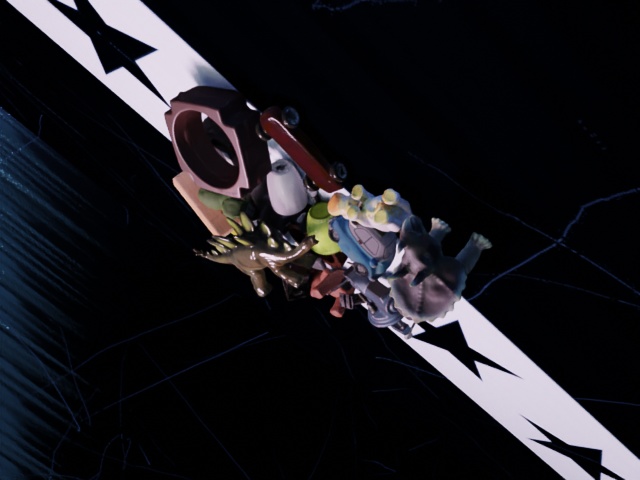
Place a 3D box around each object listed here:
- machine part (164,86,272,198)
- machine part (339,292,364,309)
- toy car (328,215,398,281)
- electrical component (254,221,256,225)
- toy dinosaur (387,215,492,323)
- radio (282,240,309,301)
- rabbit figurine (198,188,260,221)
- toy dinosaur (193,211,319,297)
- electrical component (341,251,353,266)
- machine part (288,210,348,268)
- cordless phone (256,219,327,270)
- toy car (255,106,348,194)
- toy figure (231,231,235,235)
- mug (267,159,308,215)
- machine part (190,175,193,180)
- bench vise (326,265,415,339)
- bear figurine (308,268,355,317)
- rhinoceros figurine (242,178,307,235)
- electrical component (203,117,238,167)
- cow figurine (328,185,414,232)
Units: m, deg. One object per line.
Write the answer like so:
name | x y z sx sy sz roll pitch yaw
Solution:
machine part | -0.200 -0.195 1.067 0.202 0.087 0.200 16 134 30
machine part | 0.116 0.160 1.463 0.139 0.039 0.084 -1 -165 -38
toy car | 0.100 -0.007 1.081 0.161 0.109 0.103 50 138 -5
electrical component | -0.156 -0.031 1.532 0.119 0.075 0.047 31 161 10
toy dinosaur | 0.186 0.081 0.966 0.131 0.192 0.404 34 161 15
radio | -0.081 0.094 1.605 0.229 0.073 0.131 92 164 -70
rabbit figurine | -0.227 -0.113 1.392 0.170 0.121 0.159 11 174 26
toy dinosaur | -0.160 0.030 1.264 0.198 0.105 0.472 47 145 -19
electrical component | 0.094 0.037 1.270 0.078 0.045 0.102 25 160 35
machine part | -0.003 -0.004 1.333 0.179 0.056 0.179 34 164 12
cordless phone | -0.076 0.019 1.344 0.184 0.089 0.146 18 151 33
toy car | -0.029 -0.163 0.979 0.089 0.053 0.202 -19 127 45
toy figure | -0.268 -0.064 1.647 0.180 0.082 0.089 44 164 -13
mug | -0.077 -0.125 1.148 0.110 0.081 0.107 57 165 39
machine part | -0.306 -0.208 1.357 0.079 0.079 0.243 33 164 11
bench vise | 0.157 0.162 1.356 0.224 0.129 0.240 15 148 55
bear figurine | 0.014 0.139 1.557 0.120 0.132 0.196 49 153 -19
rhinoceros figurine | -0.099 -0.081 1.250 0.190 0.112 0.073 45 -178 14
electrical component | -0.224 -0.213 1.218 0.134 0.058 0.114 29 159 24
cow figurine | 0.096 -0.054 0.993 0.098 0.068 0.168 25 172 -42
